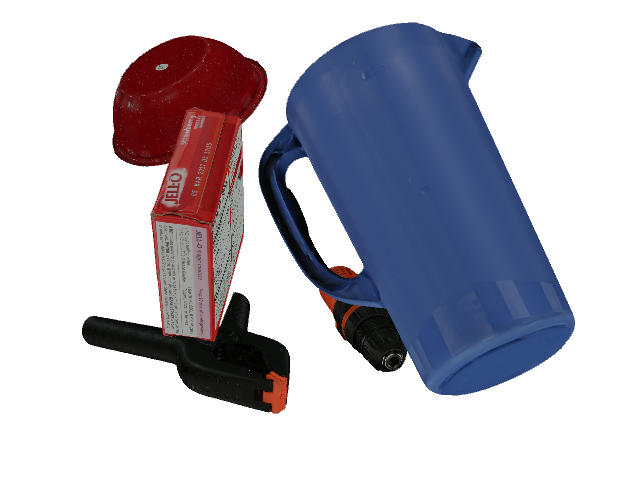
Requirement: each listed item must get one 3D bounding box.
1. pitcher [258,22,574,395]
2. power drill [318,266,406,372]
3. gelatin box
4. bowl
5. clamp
[{"bbox_3d":[0.067,-0.015,0.747,0.144,0.243,0.149,-7,-28,-32],"label":"pitcher"},{"bbox_3d":[0.107,0.070,1.118,0.187,0.057,0.184,-7,27,-16],"label":"power drill"},{"bbox_3d":[-0.058,-0.007,0.516,0.030,0.073,0.089,7,-42,4],"label":"gelatin box"},{"bbox_3d":[-0.134,-0.141,0.992,0.162,0.055,0.162,-17,38,14],"label":"bowl"},{"bbox_3d":[-0.083,0.091,0.911,0.164,0.036,0.210,-13,23,-40],"label":"clamp"}]
